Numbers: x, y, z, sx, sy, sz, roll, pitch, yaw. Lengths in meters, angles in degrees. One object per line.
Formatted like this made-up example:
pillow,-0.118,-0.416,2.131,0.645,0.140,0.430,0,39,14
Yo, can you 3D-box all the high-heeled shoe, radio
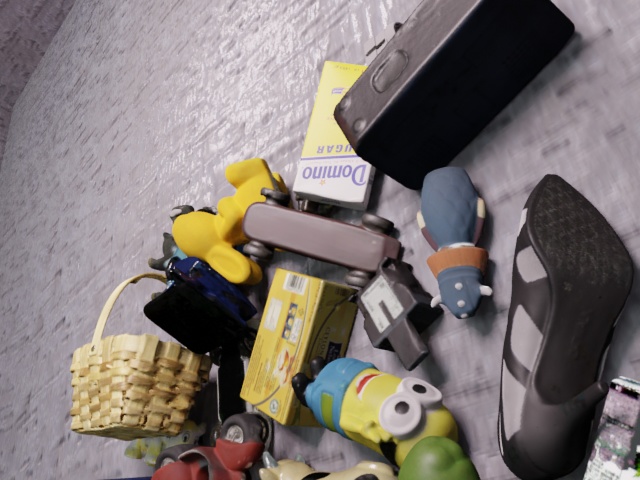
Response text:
high-heeled shoe,0.191,0.070,0.460,0.145,0.086,0.249,103,-179,-51
radio,0.128,-0.166,0.551,0.229,0.131,0.073,-48,47,25

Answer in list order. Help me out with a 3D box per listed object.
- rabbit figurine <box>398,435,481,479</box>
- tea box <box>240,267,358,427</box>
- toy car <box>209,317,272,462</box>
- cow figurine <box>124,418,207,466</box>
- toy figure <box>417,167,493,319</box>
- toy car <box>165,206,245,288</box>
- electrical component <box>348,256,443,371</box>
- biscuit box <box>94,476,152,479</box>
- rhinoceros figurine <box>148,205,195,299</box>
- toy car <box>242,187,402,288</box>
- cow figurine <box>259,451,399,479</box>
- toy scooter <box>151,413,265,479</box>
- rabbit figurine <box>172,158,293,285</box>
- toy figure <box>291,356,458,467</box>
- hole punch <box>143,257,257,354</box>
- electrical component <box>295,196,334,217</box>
rabbit figurine,0.122,0.236,0.411,0.170,0.121,0.159,54,138,28
tea box,-0.025,0.127,0.652,0.098,0.068,0.169,13,86,50
toy car,-0.106,0.202,0.725,0.073,0.056,0.202,-26,57,32
cow figurine,-0.223,0.293,0.813,0.167,0.068,0.098,-14,55,42
toy figure,0.136,0.003,0.533,0.064,0.058,0.154,-25,62,47
toy car,-0.177,0.034,0.840,0.103,0.109,0.161,135,151,-61
electrical component,0.086,0.081,0.562,0.075,0.047,0.119,-54,43,19
biscuit box,-0.257,0.349,0.718,0.063,0.202,0.059,-26,59,41
rhinoceros figurine,-0.240,0.028,0.930,0.112,0.073,0.190,-35,52,36
toy car,-0.001,-0.002,0.651,0.202,0.053,0.089,14,86,17
cow figurine,0.005,0.273,0.549,0.195,0.085,0.127,-31,53,34
toy scooter,-0.130,0.295,0.626,0.184,0.075,0.135,-35,50,26
rabbit figurine,-0.121,-0.014,0.762,0.173,0.122,0.162,-18,85,5
toy figure,0.053,0.168,0.537,0.180,0.089,0.082,3,52,48
hole punch,-0.150,0.076,0.712,0.116,0.142,0.092,-28,24,36
electrical component,-0.002,-0.075,0.732,0.078,0.045,0.102,141,141,-71
